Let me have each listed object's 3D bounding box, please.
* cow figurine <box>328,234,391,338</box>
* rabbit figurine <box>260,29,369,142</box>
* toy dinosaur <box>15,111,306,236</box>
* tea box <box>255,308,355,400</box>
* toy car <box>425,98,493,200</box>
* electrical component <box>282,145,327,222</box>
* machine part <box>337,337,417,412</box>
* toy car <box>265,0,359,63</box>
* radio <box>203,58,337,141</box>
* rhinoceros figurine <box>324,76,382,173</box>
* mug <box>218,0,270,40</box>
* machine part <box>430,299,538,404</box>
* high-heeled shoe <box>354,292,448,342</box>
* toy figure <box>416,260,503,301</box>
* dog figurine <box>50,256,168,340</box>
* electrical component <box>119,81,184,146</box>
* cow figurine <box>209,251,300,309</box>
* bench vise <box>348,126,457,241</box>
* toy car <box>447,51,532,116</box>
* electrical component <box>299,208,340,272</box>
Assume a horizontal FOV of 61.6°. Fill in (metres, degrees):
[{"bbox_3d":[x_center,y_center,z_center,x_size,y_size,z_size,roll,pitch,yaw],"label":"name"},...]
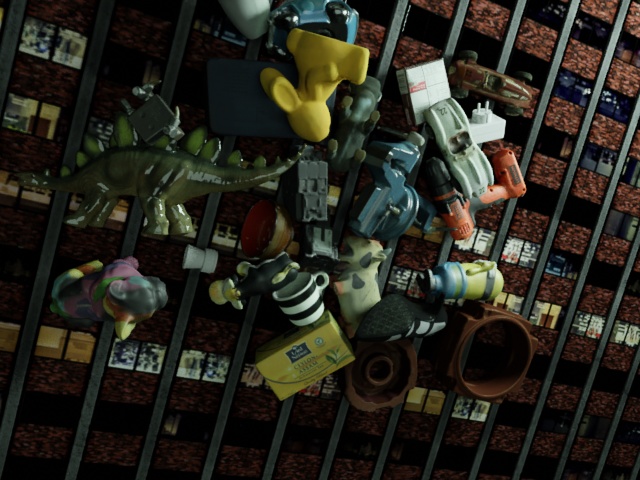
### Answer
[{"bbox_3d":[0.082,0.081,1.059,0.127,0.086,0.194,-18,108,-15],"label":"cow figurine"},{"bbox_3d":[-0.012,-0.246,0.882,0.162,0.122,0.173,2,117,-24],"label":"rabbit figurine"},{"bbox_3d":[-0.261,-0.105,0.882,0.472,0.105,0.198,4,95,0],"label":"toy dinosaur"},{"bbox_3d":[-0.030,0.221,1.040,0.170,0.068,0.098,-31,107,6],"label":"tea box"},{"bbox_3d":[0.269,-0.174,1.038,0.073,0.056,0.201,-30,98,-10],"label":"toy car"},{"bbox_3d":[-0.030,-0.104,0.976,0.058,0.115,0.134,-5,101,-20],"label":"electrical component"},{"bbox_3d":[0.118,0.266,1.118,0.179,0.056,0.179,-3,99,-17],"label":"machine part"},{"bbox_3d":[-0.022,-0.374,0.938,0.162,0.103,0.109,-8,144,-14],"label":"toy car"},{"bbox_3d":[-0.089,-0.246,0.956,0.230,0.073,0.131,0,101,-15],"label":"radio"},{"bbox_3d":[0.066,-0.213,0.985,0.073,0.112,0.190,18,82,1],"label":"rhinoceros figurine"},{"bbox_3d":[-0.132,-0.398,0.905,0.081,0.110,0.107,-42,152,-11],"label":"mug"},{"bbox_3d":[0.358,0.243,1.171,0.201,0.087,0.201,19,93,-20],"label":"machine part"},{"bbox_3d":[0.159,0.175,1.071,0.249,0.086,0.145,-16,143,-25],"label":"high-heeled shoe"},{"bbox_3d":[0.296,0.088,1.127,0.180,0.082,0.089,-5,99,-18],"label":"toy figure"},{"bbox_3d":[-0.344,0.096,0.863,0.191,0.219,0.108,-11,99,-16],"label":"dog figurine"},{"bbox_3d":[-0.254,-0.191,0.819,0.078,0.045,0.102,-32,83,-1],"label":"electrical component"},{"bbox_3d":[-0.120,0.079,0.990,0.167,0.098,0.068,-27,110,-13],"label":"cow figurine"},{"bbox_3d":[0.160,-0.085,1.041,0.240,0.129,0.223,30,81,-40],"label":"bench vise"},{"bbox_3d":[0.350,-0.314,1.087,0.202,0.053,0.089,13,92,-17],"label":"toy car"},{"bbox_3d":[-0.002,-0.003,1.031,0.075,0.047,0.119,7,56,-16],"label":"electrical component"}]
